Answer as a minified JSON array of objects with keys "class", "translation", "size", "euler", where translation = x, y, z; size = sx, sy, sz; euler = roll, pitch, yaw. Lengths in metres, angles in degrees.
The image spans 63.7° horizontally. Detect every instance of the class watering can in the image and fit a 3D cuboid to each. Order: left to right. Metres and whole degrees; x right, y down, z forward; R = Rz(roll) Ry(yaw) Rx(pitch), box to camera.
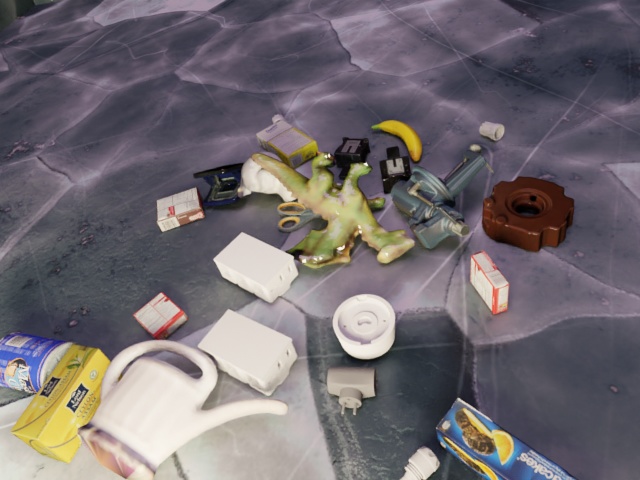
[{"class":"watering can","translation":[-0.241,0.282,0.839],"size":[0.349,0.101,0.229],"euler":[14,52,27]}]

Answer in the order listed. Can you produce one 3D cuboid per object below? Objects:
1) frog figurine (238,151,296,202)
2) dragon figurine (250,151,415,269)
[{"class":"frog figurine","translation":[-0.106,-0.151,1.238],"size":[0.159,0.122,0.138],"euler":[6,9,30]},{"class":"dragon figurine","translation":[0.003,-0.055,1.094],"size":[0.411,0.248,0.119],"euler":[14,-34,13]}]
